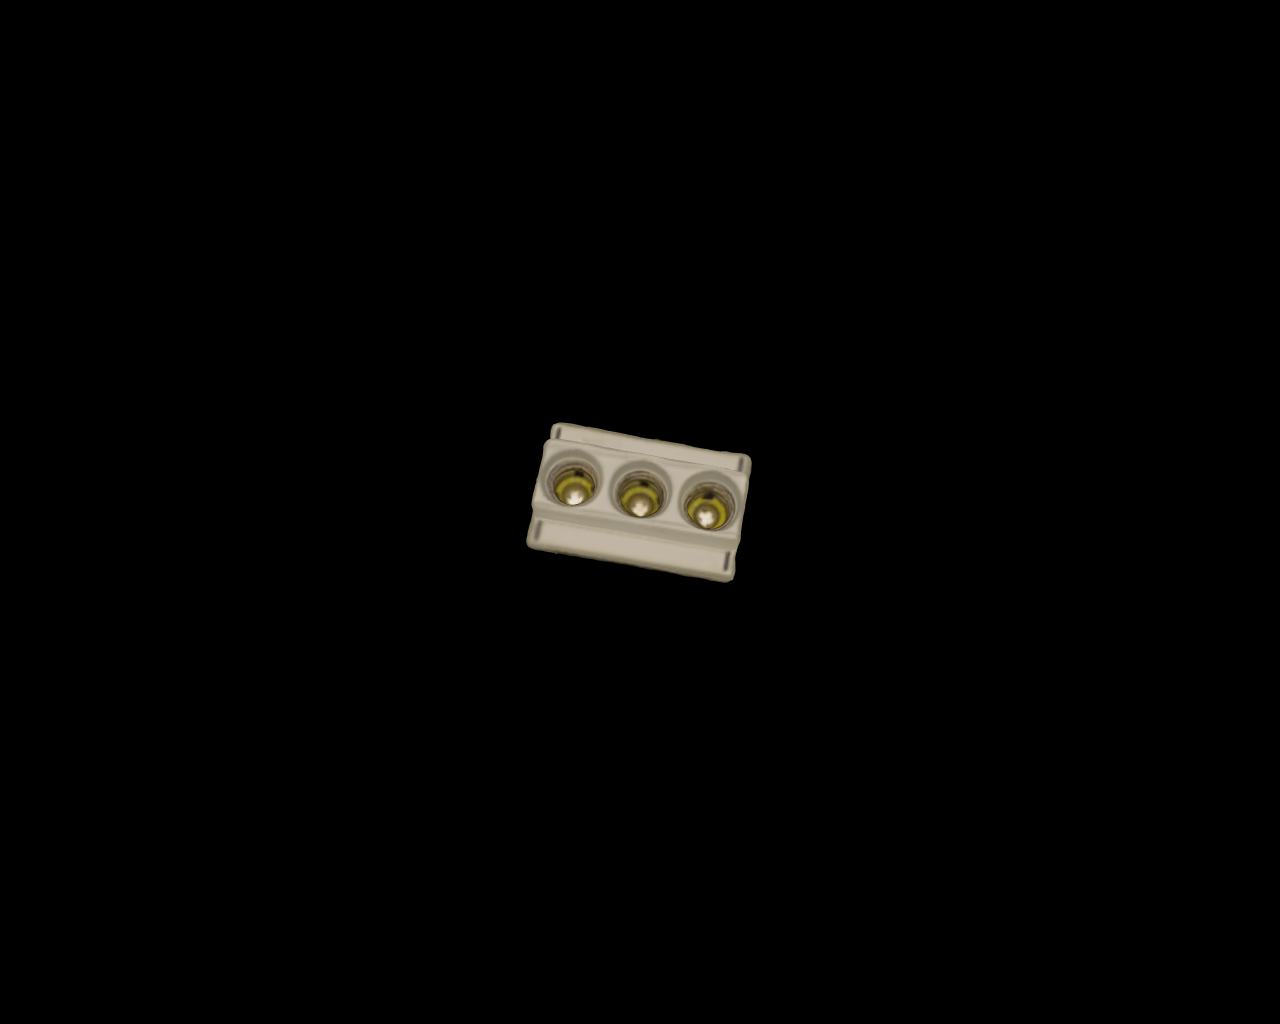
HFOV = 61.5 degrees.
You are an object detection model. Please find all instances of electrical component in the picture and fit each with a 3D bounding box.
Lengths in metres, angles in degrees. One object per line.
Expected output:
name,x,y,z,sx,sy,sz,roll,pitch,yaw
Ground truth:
electrical component,0.001,-0.003,0.650,0.121,0.079,0.063,10,-20,3
